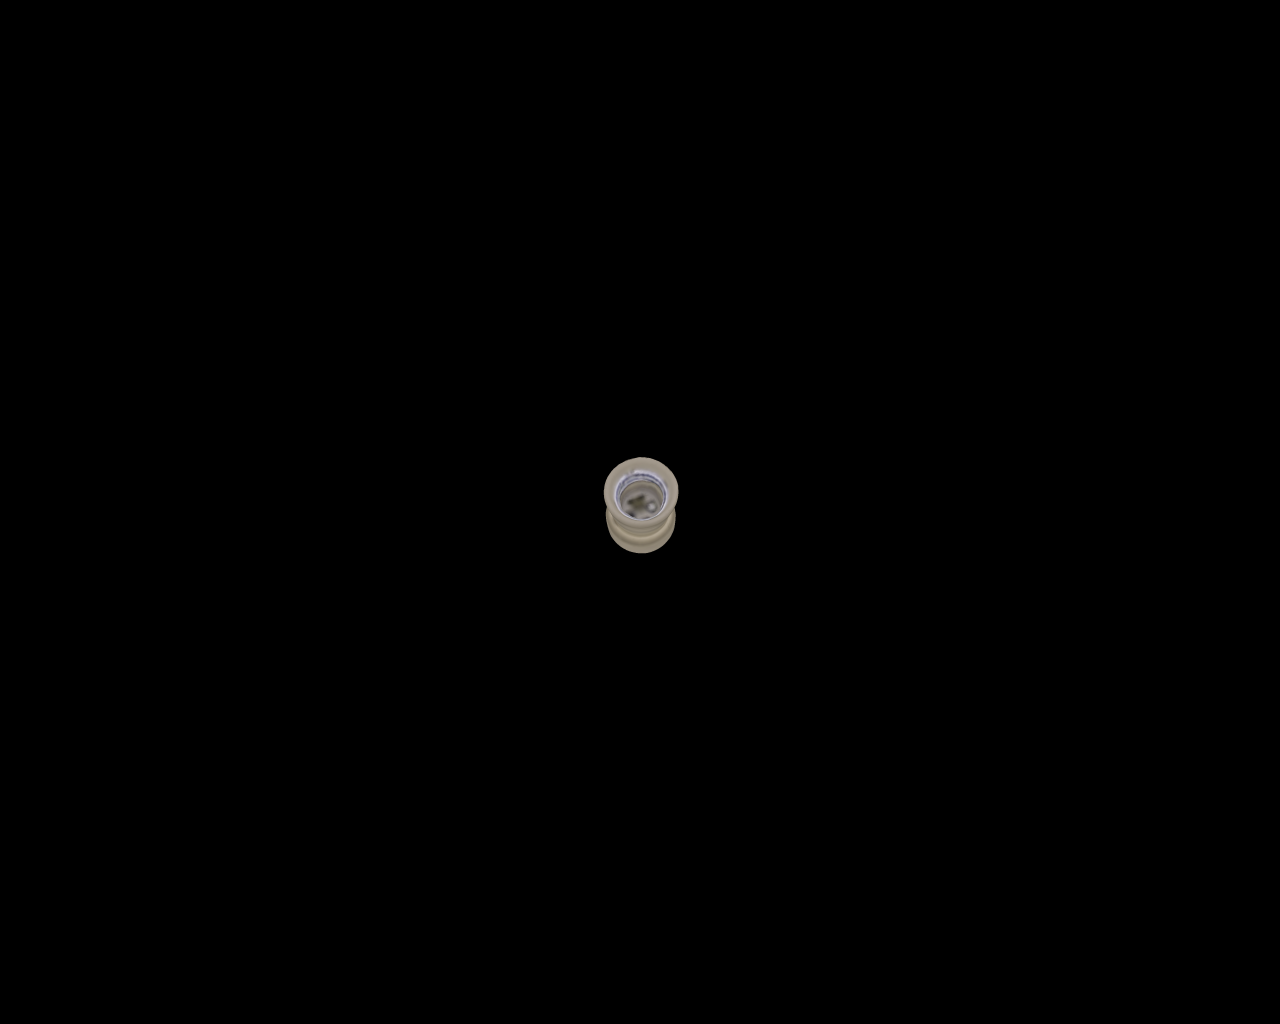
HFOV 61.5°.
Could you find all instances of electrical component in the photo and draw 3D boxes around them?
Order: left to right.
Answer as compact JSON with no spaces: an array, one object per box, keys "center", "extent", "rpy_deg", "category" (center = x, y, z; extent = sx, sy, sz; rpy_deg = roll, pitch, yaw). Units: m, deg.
[{"center":[0.001,-0.003,0.650],"extent":[0.045,0.045,0.055],"rpy_deg":[0,-23,0],"category":"electrical component"}]
